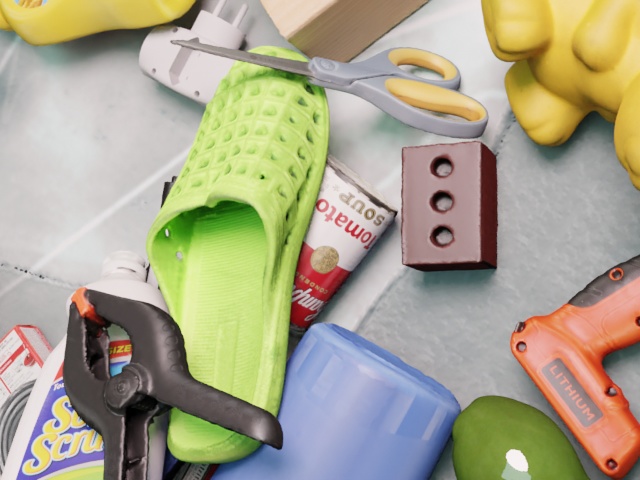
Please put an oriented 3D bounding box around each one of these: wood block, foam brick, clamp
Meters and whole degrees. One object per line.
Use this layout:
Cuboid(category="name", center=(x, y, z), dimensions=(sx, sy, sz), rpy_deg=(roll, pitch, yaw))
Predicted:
Cuboid(category="wood block", center=(0.052, -0.214, 0.700), dimensions=(0.206, 0.090, 0.090), rpy_deg=(-36, 72, 14))
Cuboid(category="foam brick", center=(0.083, -0.020, 0.682), dimensions=(0.053, 0.051, 0.078), rpy_deg=(-3, 81, 21))
Cuboid(category="clamp", center=(-0.107, 0.099, 0.608), dimensions=(0.120, 0.039, 0.172), rpy_deg=(-44, 51, -4))

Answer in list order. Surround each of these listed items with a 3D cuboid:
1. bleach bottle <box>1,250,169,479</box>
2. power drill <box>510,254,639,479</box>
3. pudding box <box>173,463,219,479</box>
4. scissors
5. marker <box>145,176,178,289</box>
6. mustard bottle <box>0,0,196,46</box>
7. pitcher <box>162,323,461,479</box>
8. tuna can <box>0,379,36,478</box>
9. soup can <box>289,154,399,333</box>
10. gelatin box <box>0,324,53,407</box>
Cuboid(category="bleach bottle", center=(-0.146, 0.117, 0.666), dimensions=(0.102, 0.068, 0.251), rpy_deg=(0, 54, 2))
Cuboid(category="power drill", center=(0.221, 0.054, 0.616), dimensions=(0.188, 0.057, 0.184), rpy_deg=(-40, 67, 9))
Cuboid(category="pudding box", center=(-0.126, 0.158, 0.746), dimensions=(0.114, 0.039, 0.090), rpy_deg=(31, 94, 21))
Cuboid(category="scissors", center=(0.012, -0.113, 0.679), dimensions=(0.201, 0.096, 0.016), rpy_deg=(19, 126, -3))
Cuboid(category="marker", center=(-0.116, 0.013, 0.773), dimensions=(0.020, 0.020, 0.121), rpy_deg=(11, 87, 22))
Cuboid(category="mustard bottle", center=(-0.180, -0.189, 0.795), dimensions=(0.192, 0.058, 0.096), rpy_deg=(-5, 52, 27))
Cuboid(category="pitcher", center=(-0.025, 0.172, 0.659), dimensions=(0.149, 0.145, 0.243), rpy_deg=(30, 90, -22))
Cuboid(category="tuna can", center=(-0.181, 0.138, 0.731), dimensions=(0.086, 0.033, 0.086), rpy_deg=(-5, 78, 24))
Cuboid(category="soup can", center=(-0.005, 0.001, 0.704), dimensions=(0.068, 0.068, 0.102), rpy_deg=(41, 99, 21))
Cuboid(category="gelatin box", center=(-0.219, 0.118, 0.793), dimensions=(0.073, 0.030, 0.089), rpy_deg=(-45, 69, 11))
